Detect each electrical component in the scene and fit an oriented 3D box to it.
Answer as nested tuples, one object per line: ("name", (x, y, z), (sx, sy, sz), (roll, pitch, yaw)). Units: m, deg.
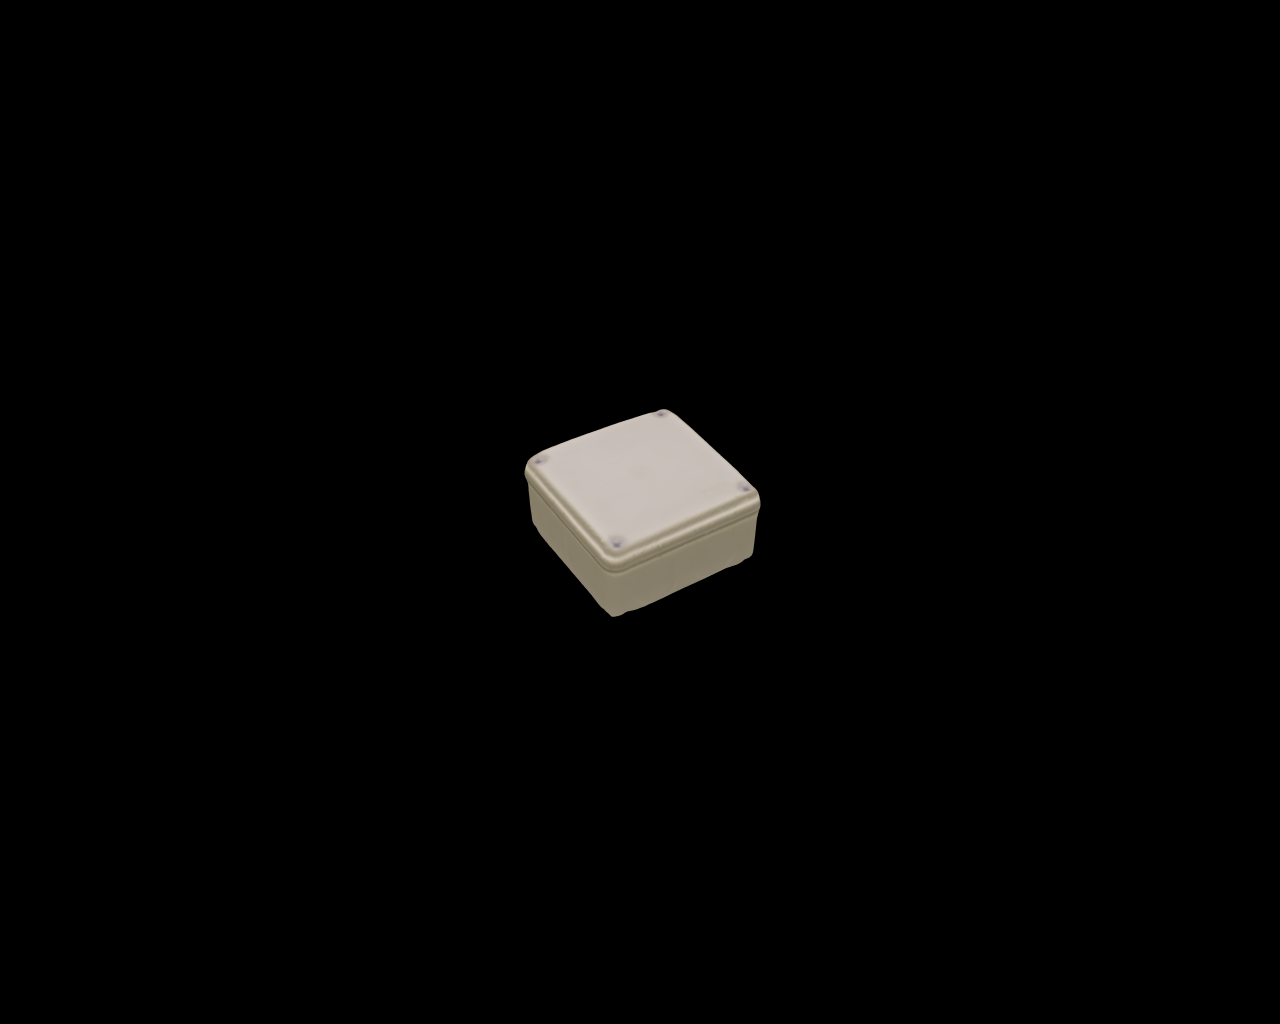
("electrical component", (0.001, -0.003, 0.650), (0.109, 0.056, 0.109), (-22, 45, -23))
